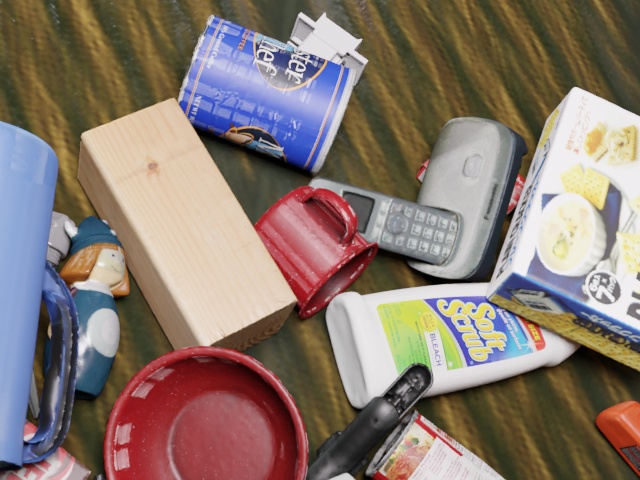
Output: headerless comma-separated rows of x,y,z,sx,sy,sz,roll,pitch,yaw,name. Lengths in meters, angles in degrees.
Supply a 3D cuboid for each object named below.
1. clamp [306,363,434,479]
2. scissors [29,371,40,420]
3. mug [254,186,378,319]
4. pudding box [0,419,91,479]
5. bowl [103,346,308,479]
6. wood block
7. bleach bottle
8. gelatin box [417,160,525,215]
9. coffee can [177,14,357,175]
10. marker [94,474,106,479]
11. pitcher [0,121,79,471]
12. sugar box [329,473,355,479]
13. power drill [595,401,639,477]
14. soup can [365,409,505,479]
0.019,0.166,0.826,0.039,0.120,0.171,43,100,16,clamp
-0.238,0.035,0.867,0.096,0.016,0.202,-34,74,12,scissors
-0.006,0.001,0.915,0.081,0.117,0.093,46,51,13,mug
-0.243,0.193,0.804,0.090,0.039,0.113,37,62,3,pudding box
-0.083,0.163,0.830,0.162,0.055,0.162,-1,84,11,bowl
-0.115,-0.002,0.899,0.090,0.090,0.206,-26,75,-23,wood block
0.137,0.077,0.947,0.250,0.068,0.102,-10,76,-21,bleach bottle
0.149,-0.056,1.027,0.073,0.030,0.089,-38,81,-26,gelatin box
-0.050,-0.131,0.967,0.140,0.103,0.102,21,63,-5,coffee can
-0.158,0.239,0.817,0.020,0.020,0.121,-9,69,-19,marker
-0.252,0.043,0.765,0.145,0.149,0.243,5,71,2,pitcher
0.004,0.269,0.781,0.093,0.048,0.176,-18,111,-21,sugar box
0.341,0.130,0.964,0.187,0.057,0.184,-37,82,-17,power drill
0.098,0.197,0.878,0.102,0.069,0.068,38,62,3,soup can
